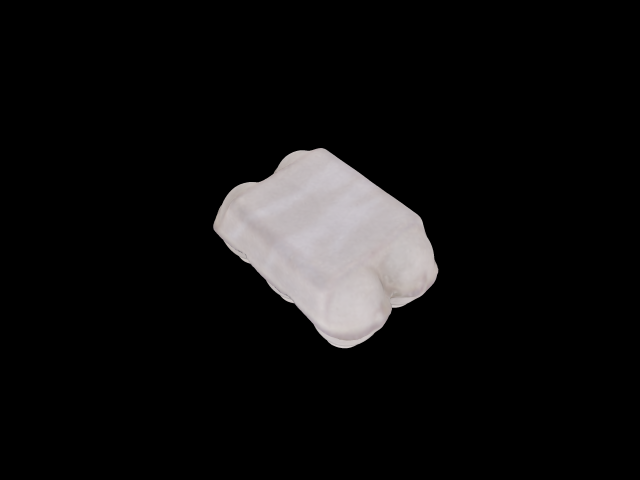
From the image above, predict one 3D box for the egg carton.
[{"bbox_3d":[0.004,0.001,0.400,0.107,0.069,0.150,-36,58,-27],"label":"egg carton"}]
